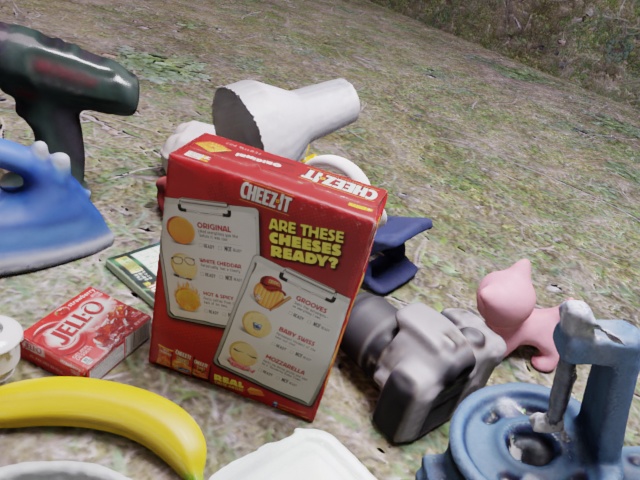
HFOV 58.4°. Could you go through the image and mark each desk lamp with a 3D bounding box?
[{"bbox_3d":[-0.037,-0.098,0.721,0.204,0.213,0.117,-13,40,-39],"label":"desk lamp"}]

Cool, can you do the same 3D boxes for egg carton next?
[{"bbox_3d":[-0.156,-0.123,0.853,0.150,0.069,0.107,13,30,-5],"label":"egg carton"}]

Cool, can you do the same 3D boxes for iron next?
[{"bbox_3d":[-0.339,-0.049,0.573,0.259,0.141,0.118,-4,35,-30],"label":"iron"}]

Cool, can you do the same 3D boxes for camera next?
[{"bbox_3d":[0.090,0.100,0.561,0.144,0.101,0.136,-15,41,-41],"label":"camera"}]

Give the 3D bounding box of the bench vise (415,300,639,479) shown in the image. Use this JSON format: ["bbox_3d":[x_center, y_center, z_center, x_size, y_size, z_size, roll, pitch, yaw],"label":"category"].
[{"bbox_3d":[0.195,0.138,0.426,0.208,0.220,0.121,3,32,-21],"label":"bench vise"}]

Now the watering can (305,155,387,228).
[{"bbox_3d":[0.004,0.001,0.593,0.100,0.194,0.173,20,30,9],"label":"watering can"}]

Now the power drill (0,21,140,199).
[{"bbox_3d":[-0.333,-0.144,0.667,0.230,0.208,0.075,1,33,-23],"label":"power drill"}]

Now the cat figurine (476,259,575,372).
[{"bbox_3d":[0.223,0.078,0.641,0.128,0.118,0.067,10,30,-9],"label":"cat figurine"}]

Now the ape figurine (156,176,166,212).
[{"bbox_3d":[-0.172,-0.071,0.736,0.077,0.092,0.076,17,30,3],"label":"ape figurine"}]

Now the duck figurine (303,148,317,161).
[{"bbox_3d":[-0.039,-0.130,0.901,0.105,0.086,0.077,-15,41,-41],"label":"duck figurine"}]

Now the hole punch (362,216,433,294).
[{"bbox_3d":[0.075,0.001,0.728,0.100,0.091,0.109,32,34,26],"label":"hole punch"}]

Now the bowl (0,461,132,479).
[{"bbox_3d":[-0.157,0.206,0.297,0.167,0.075,0.167,11,30,-6],"label":"bowl"}]
